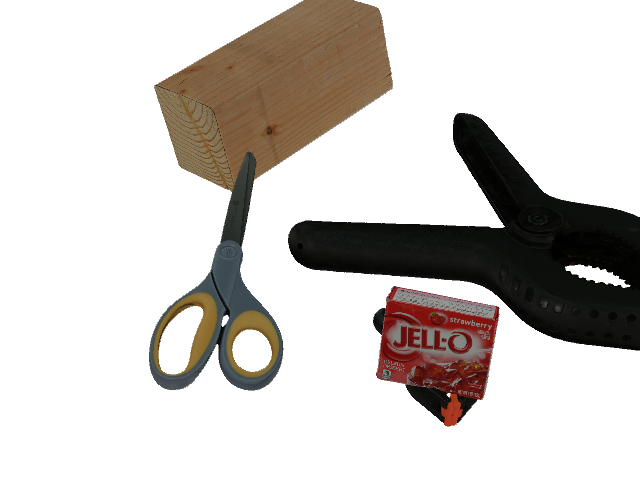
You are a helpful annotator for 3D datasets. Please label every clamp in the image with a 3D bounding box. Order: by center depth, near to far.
[{"bbox_3d":[0.099,0.006,0.546,0.164,0.036,0.210,-30,46,-32],"label":"clamp"},{"bbox_3d":[0.129,0.120,1.076,0.120,0.039,0.171,-7,35,-9],"label":"clamp"}]

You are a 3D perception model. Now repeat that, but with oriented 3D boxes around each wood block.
[{"bbox_3d":[-0.039,-0.143,0.999,0.205,0.091,0.090,-36,41,-28],"label":"wood block"}]

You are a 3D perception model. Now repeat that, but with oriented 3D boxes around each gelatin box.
[{"bbox_3d":[0.093,0.082,0.852,0.089,0.073,0.030,11,24,11],"label":"gelatin box"}]

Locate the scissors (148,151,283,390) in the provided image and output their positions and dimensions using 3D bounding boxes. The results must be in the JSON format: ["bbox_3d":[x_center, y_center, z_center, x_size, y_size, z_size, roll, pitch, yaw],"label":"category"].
[{"bbox_3d":[-0.049,0.024,0.738,0.096,0.201,0.016,21,-34,10],"label":"scissors"}]
